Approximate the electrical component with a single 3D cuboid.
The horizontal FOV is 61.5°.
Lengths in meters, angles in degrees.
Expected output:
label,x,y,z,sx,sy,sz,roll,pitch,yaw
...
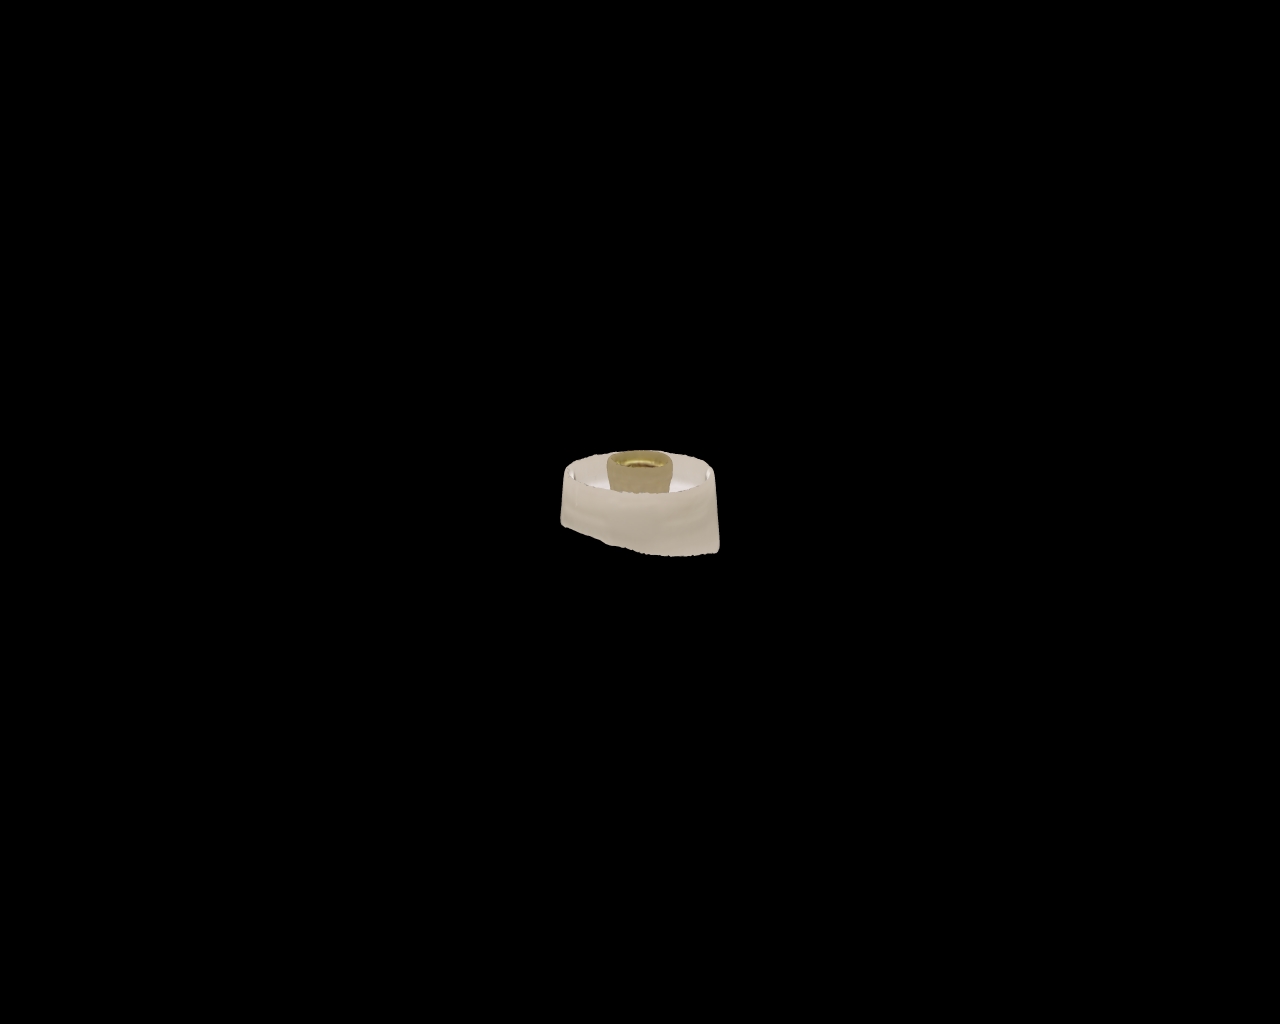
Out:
label,x,y,z,sx,sy,sz,roll,pitch,yaw
electrical component,0.001,-0.003,0.650,0.099,0.064,0.099,0,19,0
